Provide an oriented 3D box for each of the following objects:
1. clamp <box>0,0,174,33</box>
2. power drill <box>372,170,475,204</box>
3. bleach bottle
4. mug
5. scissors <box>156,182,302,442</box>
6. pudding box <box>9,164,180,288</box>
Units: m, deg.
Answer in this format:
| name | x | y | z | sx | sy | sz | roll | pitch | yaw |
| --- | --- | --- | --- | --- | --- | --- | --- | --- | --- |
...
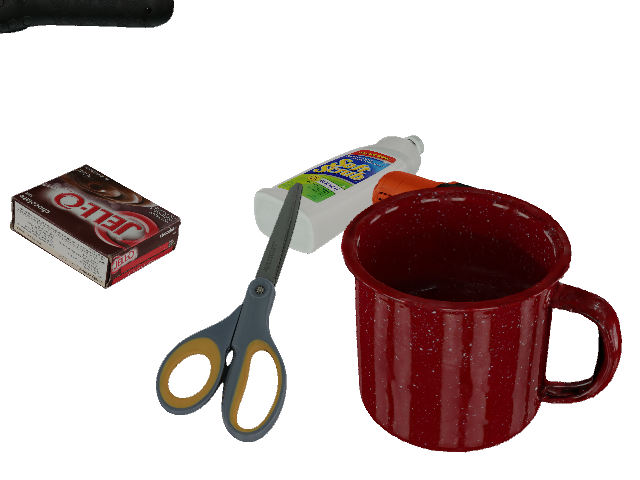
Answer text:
| name | x | y | z | sx | sy | sz | roll | pitch | yaw |
| --- | --- | --- | --- | --- | --- | --- | --- | --- | --- |
| clamp | -0.175 | -0.142 | 0.608 | 0.171 | 0.039 | 0.120 | -5 | 23 | -12 |
| power drill | 0.119 | 0.043 | 0.918 | 0.057 | 0.188 | 0.185 | -17 | 27 | -35 |
| bleach bottle | 0.038 | -0.074 | 1.347 | 0.103 | 0.068 | 0.250 | 25 | 43 | 34 |
| mug | 0.067 | 0.037 | 0.450 | 0.117 | 0.081 | 0.093 | 10 | 34 | 20 |
| scissors | -0.061 | 0.044 | 0.737 | 0.096 | 0.201 | 0.016 | -3 | -34 | 4 |
| pudding box | -0.190 | -0.014 | 0.899 | 0.114 | 0.039 | 0.089 | 27 | 33 | 22 |
